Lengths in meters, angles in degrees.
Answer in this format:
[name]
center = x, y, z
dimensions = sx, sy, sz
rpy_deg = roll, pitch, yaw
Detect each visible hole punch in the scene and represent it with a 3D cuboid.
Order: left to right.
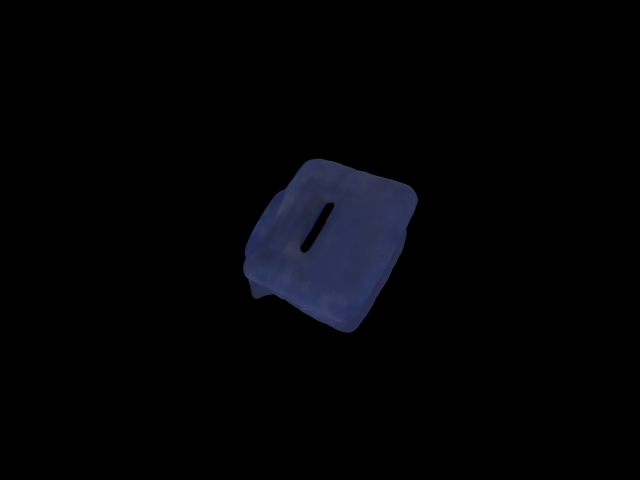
[hole punch]
center = 0.004, 0.001, 0.400
dimensions = 0.101, 0.091, 0.109
rpy_deg = 27, 76, 8
